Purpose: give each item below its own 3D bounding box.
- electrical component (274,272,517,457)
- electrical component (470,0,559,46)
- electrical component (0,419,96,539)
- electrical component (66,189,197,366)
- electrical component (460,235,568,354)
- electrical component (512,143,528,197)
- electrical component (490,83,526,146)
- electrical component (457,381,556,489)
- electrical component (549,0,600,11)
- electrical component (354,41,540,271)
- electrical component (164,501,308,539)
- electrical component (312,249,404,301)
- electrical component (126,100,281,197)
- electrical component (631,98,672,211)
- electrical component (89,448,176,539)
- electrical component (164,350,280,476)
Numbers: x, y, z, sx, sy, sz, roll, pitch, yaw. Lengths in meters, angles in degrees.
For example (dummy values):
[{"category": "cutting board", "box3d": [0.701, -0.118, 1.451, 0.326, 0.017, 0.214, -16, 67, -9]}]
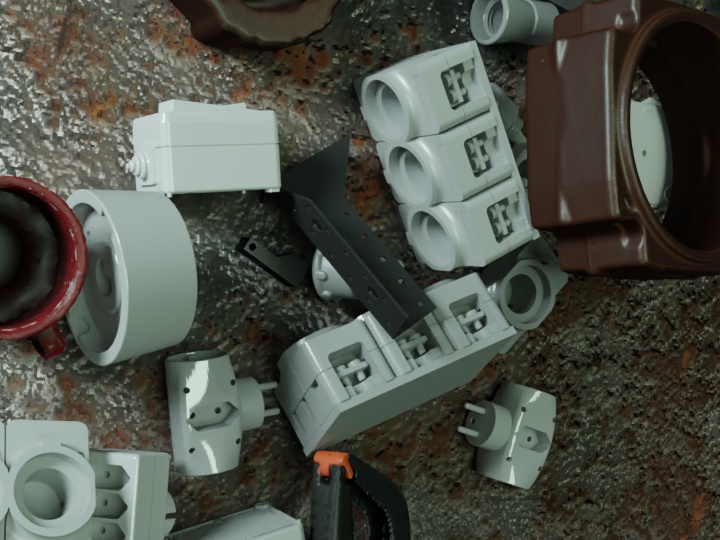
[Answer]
[{"category": "electrical component", "box3d": [0.022, 0.063, 0.767, 0.150, 0.089, 0.061, -21, 70, -28]}, {"category": "electrical component", "box3d": [0.125, -0.197, 0.850, 0.065, 0.044, 0.044, -2, 93, -35]}, {"category": "electrical component", "box3d": [-0.237, 0.135, 0.624, 0.150, 0.062, 0.089, 7, 62, -30]}, {"category": "electrical component", "box3d": [-0.140, 0.001, 0.670, 0.060, 0.108, 0.108, -8, 96, -36]}, {"category": "electrical component", "box3d": [0.114, 0.018, 0.844, 0.089, 0.056, 0.050, -46, 113, -20]}, {"category": "electrical component", "box3d": [0.120, -0.074, 0.843, 0.066, 0.055, 0.048, 22, 81, -29]}, {"category": "electrical component", "box3d": [0.112, -0.117, 0.849, 0.061, 0.035, 0.035, 42, 72, -27]}, {"category": "electrical component", "box3d": [0.111, 0.126, 0.854, 0.079, 0.043, 0.077, 22, 82, -29]}, {"category": "electrical component", "box3d": [0.172, -0.238, 0.842, 0.100, 0.100, 0.048, 18, 96, -29]}, {"category": "electrical component", "box3d": [0.059, -0.081, 0.788, 0.062, 0.089, 0.150, -28, 106, -27]}, {"category": "electrical component", "box3d": [-0.077, 0.203, 0.738, 0.096, 0.062, 0.061, -12, 98, -29]}, {"category": "electrical component", "box3d": [0.000, 0.000, 0.769, 0.048, 0.062, 0.048, 4, 90, -67]}, {"category": "electrical component", "box3d": [-0.108, -0.079, 0.708, 0.096, 0.062, 0.061, -5, 95, -30]}, {"category": "electrical component", "box3d": [0.224, -0.097, 0.906, 0.100, 0.048, 0.099, 3, 91, -30]}, {"category": "electrical component", "box3d": [-0.146, 0.160, 0.702, 0.076, 0.047, 0.083, 19, 73, -66]}, {"category": "electrical component", "box3d": [-0.091, 0.094, 0.735, 0.079, 0.043, 0.077, -7, 96, -29]}]
